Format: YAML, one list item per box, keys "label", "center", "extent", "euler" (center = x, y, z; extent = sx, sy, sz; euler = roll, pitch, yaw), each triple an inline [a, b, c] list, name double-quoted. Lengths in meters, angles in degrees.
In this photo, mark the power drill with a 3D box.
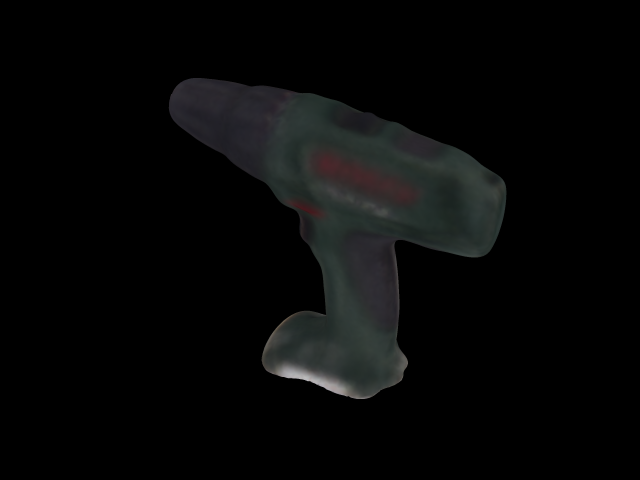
- label: "power drill"
  center: [0.004, 0.001, 0.400]
  extent: [0.229, 0.208, 0.076]
  euler: [11, 32, 18]
